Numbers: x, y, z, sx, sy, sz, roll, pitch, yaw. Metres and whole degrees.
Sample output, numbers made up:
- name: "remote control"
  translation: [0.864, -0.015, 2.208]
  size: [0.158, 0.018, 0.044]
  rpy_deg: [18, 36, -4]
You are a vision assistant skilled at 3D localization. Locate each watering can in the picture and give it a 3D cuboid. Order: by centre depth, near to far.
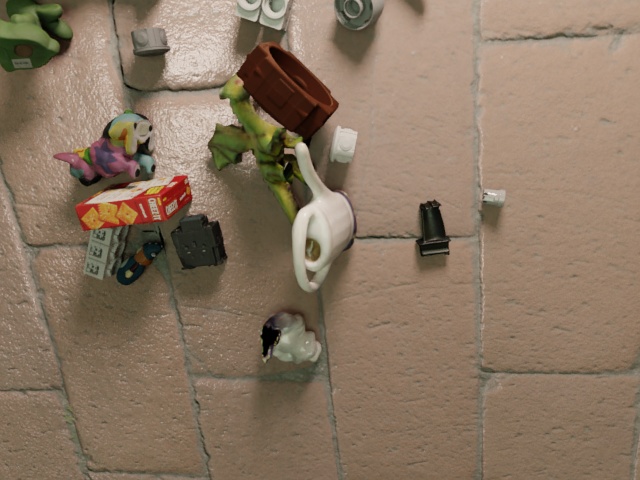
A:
- name: "watering can"
  translation: [0.003, -0.057, 1.142]
  size: [0.104, 0.227, 0.342]
  rpy_deg: [10, 112, 24]

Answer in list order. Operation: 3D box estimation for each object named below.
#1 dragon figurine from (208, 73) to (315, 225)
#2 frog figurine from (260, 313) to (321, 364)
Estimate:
- name: "dragon figurine"
  translation: [-0.147, -0.188, 1.196]
  size: [0.244, 0.124, 0.401]
  rpy_deg: [16, 128, 23]
- name: "frog figurine"
  translation: [-0.070, 0.256, 1.340]
  size: [0.159, 0.124, 0.136]
  rpy_deg: [8, 106, -33]
